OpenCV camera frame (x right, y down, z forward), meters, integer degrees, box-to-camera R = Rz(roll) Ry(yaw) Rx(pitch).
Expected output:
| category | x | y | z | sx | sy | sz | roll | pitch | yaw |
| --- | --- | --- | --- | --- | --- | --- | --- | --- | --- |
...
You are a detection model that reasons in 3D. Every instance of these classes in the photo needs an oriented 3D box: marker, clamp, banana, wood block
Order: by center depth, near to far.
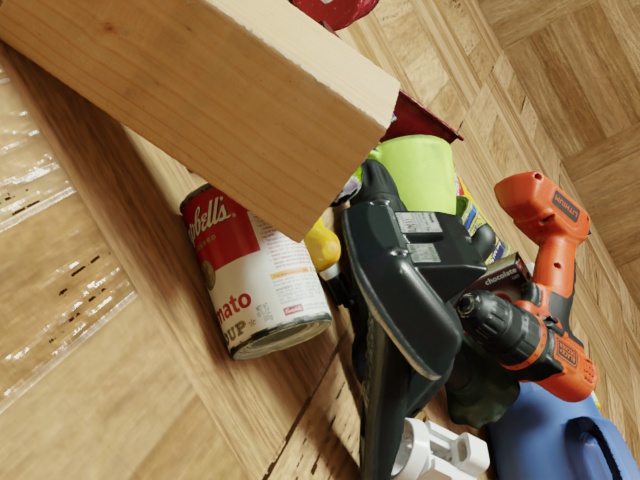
| category | x | y | z | sx | sy | sz | roll | pitch | yaw |
| --- | --- | --- | --- | --- | --- | --- | --- | --- | --- |
| wood block | -0.065 | -0.103 | 0.604 | 0.206 | 0.090 | 0.090 | 34 | 26 | -8 |
| banana | -0.010 | -0.022 | 0.764 | 0.037 | 0.070 | 0.197 | 23 | 30 | -12 |
| clamp | 0.076 | 0.059 | 0.813 | 0.039 | 0.120 | 0.171 | 31 | 56 | -61 |
| marker | -0.006 | 0.001 | 0.846 | 0.121 | 0.020 | 0.020 | 60 | 19 | -9 |

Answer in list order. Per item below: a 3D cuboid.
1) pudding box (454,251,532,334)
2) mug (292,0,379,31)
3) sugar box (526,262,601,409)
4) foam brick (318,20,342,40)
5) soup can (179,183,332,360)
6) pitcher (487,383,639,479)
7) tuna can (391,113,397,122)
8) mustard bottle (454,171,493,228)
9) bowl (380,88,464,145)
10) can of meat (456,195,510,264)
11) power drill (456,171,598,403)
| category | x | y | z | sx | sy | sz | roll | pitch | yaw |
| --- | --- | --- | --- | --- | --- | --- | --- | --- | --- |
| pudding box | 0.166 | 0.075 | 1.053 | 0.090 | 0.114 | 0.039 | 58 | 20 | -13 |
| mug | 0.006 | -0.281 | 1.160 | 0.117 | 0.093 | 0.081 | 31 | 28 | 0 |
| sugar box | 0.236 | 0.123 | 1.204 | 0.048 | 0.093 | 0.176 | 27 | 41 | -61 |
| foam brick | -0.011 | -0.144 | 0.932 | 0.053 | 0.078 | 0.051 | 40 | 32 | -49 |
| soup can | -0.040 | 0.016 | 0.664 | 0.068 | 0.069 | 0.102 | 14 | 53 | -65 |
| pitcher | 0.234 | 0.233 | 0.987 | 0.145 | 0.149 | 0.243 | 47 | 22 | -36 |
| tuna can | 0.024 | -0.101 | 0.954 | 0.034 | 0.086 | 0.086 | 60 | 19 | -6 |
| mustard bottle | 0.135 | -0.050 | 1.217 | 0.191 | 0.058 | 0.096 | 54 | 34 | -24 |
| bowl | 0.070 | -0.132 | 1.107 | 0.162 | 0.055 | 0.162 | 36 | 8 | -6 |
| can of meat | 0.143 | 0.017 | 1.111 | 0.084 | 0.058 | 0.102 | 47 | 58 | -33 |
| power drill | 0.189 | 0.035 | 0.963 | 0.184 | 0.057 | 0.187 | 35 | 53 | -38 |
